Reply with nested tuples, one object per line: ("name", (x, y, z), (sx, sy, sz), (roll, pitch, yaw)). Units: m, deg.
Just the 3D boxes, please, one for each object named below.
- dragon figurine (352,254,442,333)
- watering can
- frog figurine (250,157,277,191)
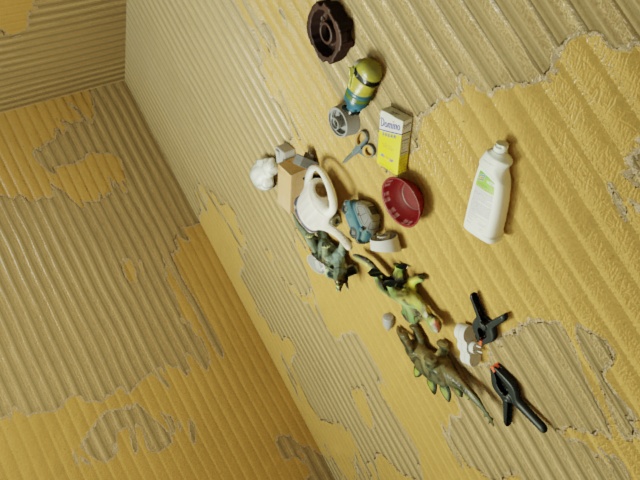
("dragon figurine", (0.264, 0.193, 1.737), (0.414, 0.123, 0.238), (31, 147, 56))
("watering can", (0.005, -0.091, 1.801), (0.220, 0.104, 0.353), (-46, 57, 55))
("frog figurine", (-0.235, -0.285, 2.202), (0.158, 0.123, 0.138), (145, 118, -75))
